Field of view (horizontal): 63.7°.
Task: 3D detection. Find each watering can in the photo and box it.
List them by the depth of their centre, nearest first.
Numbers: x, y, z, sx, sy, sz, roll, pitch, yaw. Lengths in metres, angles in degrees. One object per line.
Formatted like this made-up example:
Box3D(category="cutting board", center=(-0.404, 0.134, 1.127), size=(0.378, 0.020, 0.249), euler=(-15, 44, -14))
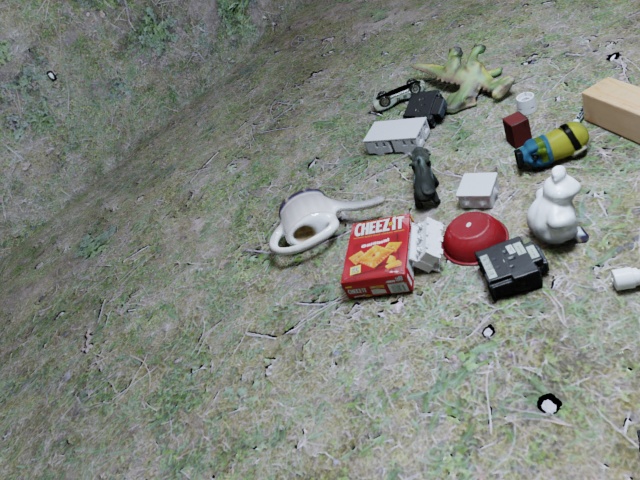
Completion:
Box3D(category="watering can", center=(0.004, -0.074, 1.477), size=(0.347, 0.102, 0.229), euler=(-28, 36, 2))

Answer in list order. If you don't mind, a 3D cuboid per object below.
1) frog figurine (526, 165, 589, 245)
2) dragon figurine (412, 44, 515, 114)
Box3D(category="frog figurine", center=(0.505, -0.073, 1.113), size=(0.122, 0.156, 0.141), euler=(-15, 39, 21))
Box3D(category="dragon figurine", center=(0.455, -0.522, 1.719), size=(0.411, 0.120, 0.247), euler=(7, 58, 40))
